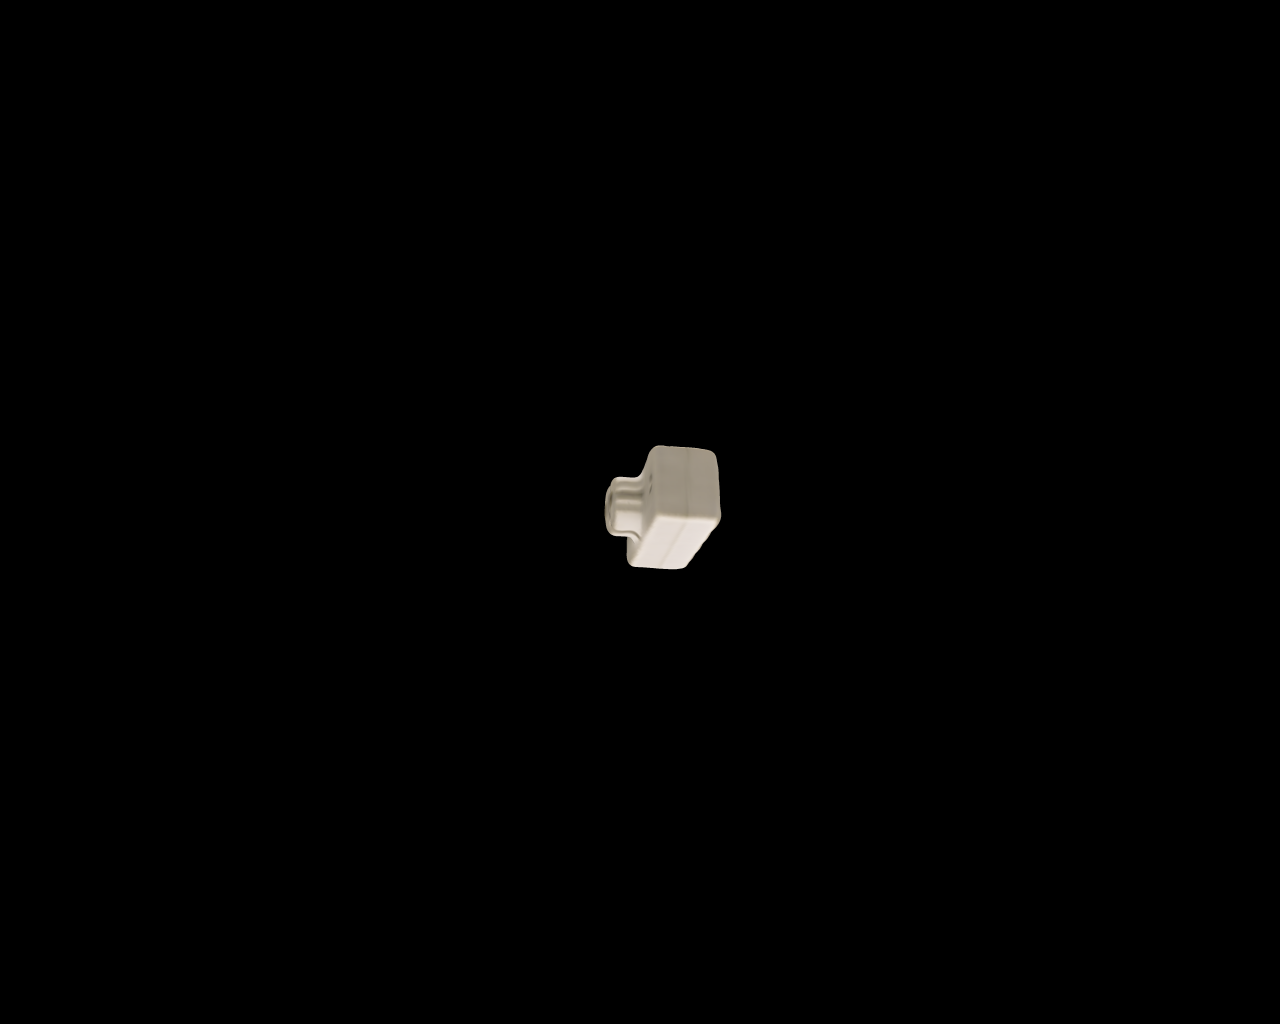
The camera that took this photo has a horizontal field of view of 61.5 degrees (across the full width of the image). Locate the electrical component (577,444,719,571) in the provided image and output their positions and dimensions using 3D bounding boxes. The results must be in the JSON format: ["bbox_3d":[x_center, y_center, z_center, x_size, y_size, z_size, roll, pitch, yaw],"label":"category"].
[{"bbox_3d":[0.001,-0.003,0.650,0.076,0.047,0.083,5,-24,-10],"label":"electrical component"}]
